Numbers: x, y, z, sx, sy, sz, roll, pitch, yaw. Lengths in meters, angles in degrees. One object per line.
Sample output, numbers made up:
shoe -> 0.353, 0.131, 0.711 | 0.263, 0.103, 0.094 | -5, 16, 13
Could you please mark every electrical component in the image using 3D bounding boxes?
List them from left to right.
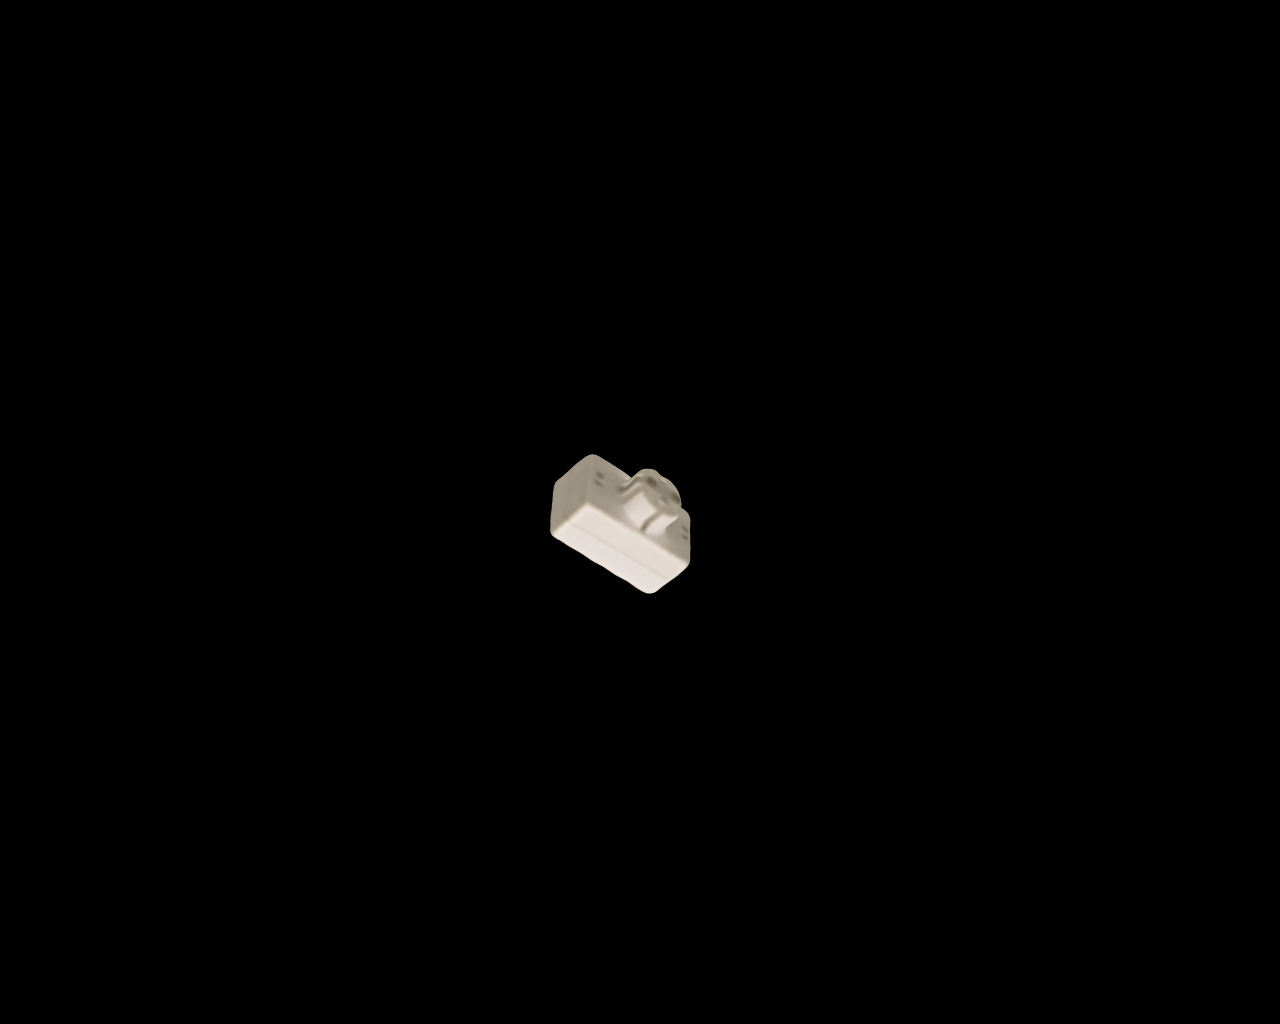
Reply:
electrical component -> 0.001, -0.003, 0.650 | 0.083, 0.047, 0.075 | 32, -54, -27
